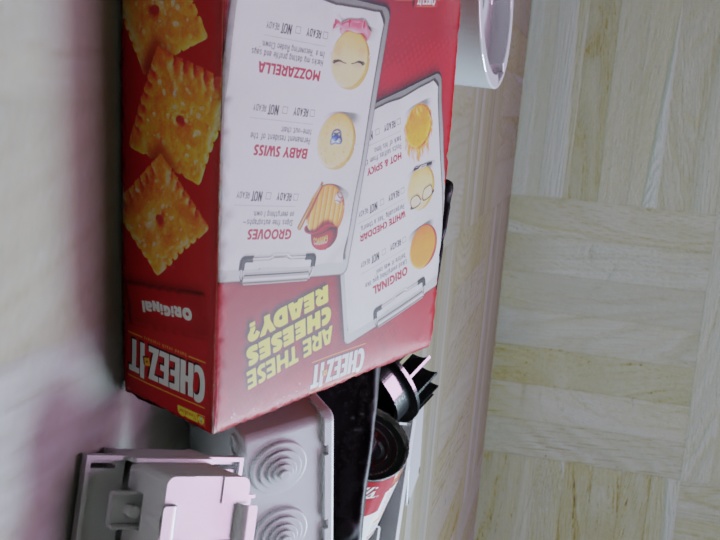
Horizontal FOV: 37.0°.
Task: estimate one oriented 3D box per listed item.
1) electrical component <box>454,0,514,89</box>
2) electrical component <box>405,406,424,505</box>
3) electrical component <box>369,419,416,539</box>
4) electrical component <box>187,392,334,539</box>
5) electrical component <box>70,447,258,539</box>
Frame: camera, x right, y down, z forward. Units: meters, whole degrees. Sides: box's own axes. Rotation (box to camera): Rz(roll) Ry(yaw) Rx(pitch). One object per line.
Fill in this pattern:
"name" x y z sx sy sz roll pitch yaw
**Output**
"electrical component" 0.047 -0.155 0.596 0.108 0.060 0.108 3 90 -73
"electrical component" 0.029 0.173 1.087 0.078 0.057 0.113 -57 151 -65
"electrical component" -0.002 0.182 0.921 0.063 0.079 0.121 26 69 -54
"electrical component" -0.055 0.095 0.565 0.100 0.048 0.099 40 -44 52
"electrical component" -0.087 0.144 0.471 0.079 0.063 0.121 9 88 -38
